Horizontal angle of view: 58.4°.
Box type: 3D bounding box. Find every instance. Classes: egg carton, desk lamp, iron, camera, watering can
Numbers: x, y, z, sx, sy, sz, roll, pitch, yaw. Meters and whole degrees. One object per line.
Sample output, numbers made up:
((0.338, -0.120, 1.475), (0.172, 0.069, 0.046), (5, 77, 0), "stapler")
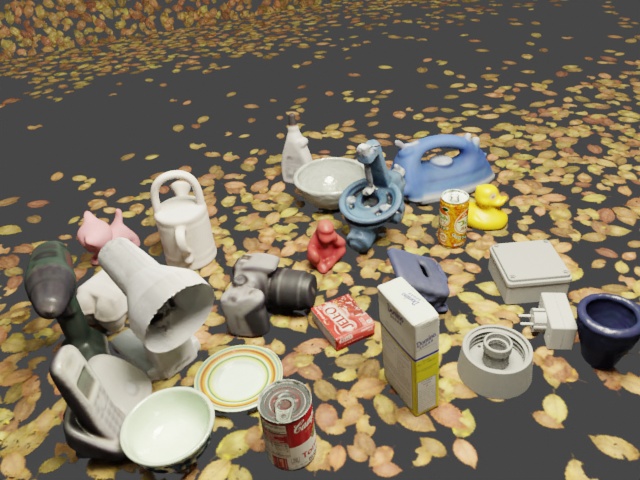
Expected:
((-0.351, 0.093, 1.010), (0.107, 0.069, 0.150), (13, 39, 24), "egg carton")
((-0.248, 0.108, 0.850), (0.202, 0.214, 0.118), (25, 44, 35), "desk lamp")
((0.272, -0.174, 1.257), (0.258, 0.142, 0.118), (-13, 36, -11), "iron")
((-0.081, 0.083, 0.965), (0.136, 0.101, 0.143), (5, 36, 13), "camera")
((-0.266, -0.049, 1.093), (0.101, 0.194, 0.172), (-23, 39, -24), "watering can")

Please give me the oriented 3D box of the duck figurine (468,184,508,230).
((0.328, -0.073, 1.155), (0.104, 0.086, 0.078), (13, 38, 23), "duck figurine")

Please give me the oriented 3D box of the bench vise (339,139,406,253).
((0.103, -0.112, 1.119), (0.121, 0.220, 0.207), (4, 36, 12), "bench vise")

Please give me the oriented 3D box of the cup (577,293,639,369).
((0.428, 0.137, 0.835), (0.118, 0.095, 0.091), (-9, 35, -6), "cup")

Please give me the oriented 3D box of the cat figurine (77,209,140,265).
((-0.423, -0.011, 1.125), (0.067, 0.118, 0.128), (9, 37, 19), "cat figurine")

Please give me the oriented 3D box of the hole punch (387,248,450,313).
((0.166, 0.065, 0.972), (0.101, 0.091, 0.108), (-7, 35, -4), "hole punch")

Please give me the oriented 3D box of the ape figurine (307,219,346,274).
((0.010, 0.004, 1.076), (0.078, 0.092, 0.076), (-10, 35, -7), "ape figurine")

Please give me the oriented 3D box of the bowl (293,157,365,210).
((0.027, -0.114, 1.259), (0.167, 0.075, 0.167), (-3, 35, 2), "bowl")

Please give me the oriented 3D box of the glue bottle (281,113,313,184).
((-0.055, -0.210, 1.319), (0.078, 0.173, 0.037), (11, 38, 22), "glue bottle")

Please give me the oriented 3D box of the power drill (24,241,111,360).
((-0.385, 0.109, 0.869), (0.076, 0.209, 0.228), (-19, 37, -19), "power drill")

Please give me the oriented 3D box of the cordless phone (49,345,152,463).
((-0.294, 0.190, 0.762), (0.094, 0.185, 0.147), (-7, 35, -2), "cordless phone")
